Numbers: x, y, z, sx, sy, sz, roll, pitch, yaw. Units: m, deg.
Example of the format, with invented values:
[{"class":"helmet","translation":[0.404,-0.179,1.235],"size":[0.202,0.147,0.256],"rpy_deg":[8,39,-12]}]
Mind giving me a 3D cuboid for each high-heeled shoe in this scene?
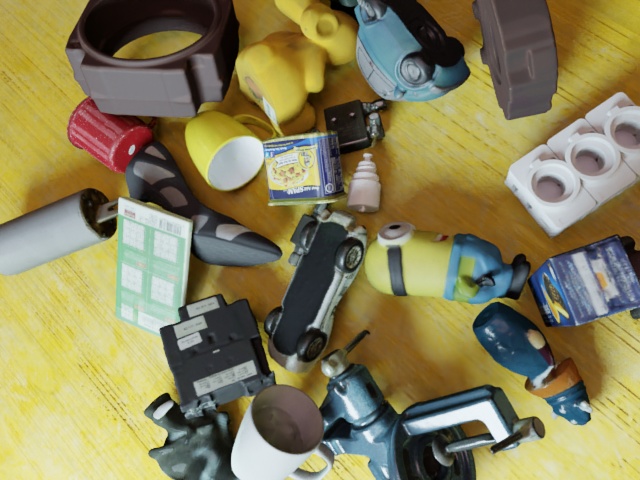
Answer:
[{"class":"high-heeled shoe","translation":[-0.153,-0.053,0.721],"size":[0.249,0.086,0.145],"rpy_deg":[13,65,8]}]

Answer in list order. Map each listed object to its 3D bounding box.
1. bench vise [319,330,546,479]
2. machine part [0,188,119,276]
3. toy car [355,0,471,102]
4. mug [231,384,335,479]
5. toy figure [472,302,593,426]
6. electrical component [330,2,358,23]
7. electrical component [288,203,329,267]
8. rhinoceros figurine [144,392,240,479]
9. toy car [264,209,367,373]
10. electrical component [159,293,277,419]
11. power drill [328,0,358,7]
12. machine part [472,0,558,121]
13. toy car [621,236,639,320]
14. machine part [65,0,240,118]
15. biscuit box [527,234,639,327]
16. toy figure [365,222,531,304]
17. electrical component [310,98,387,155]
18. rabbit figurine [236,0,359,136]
[{"class":"bench vise","translation":[0.105,0.190,0.547],"size":[0.240,0.129,0.223],"rpy_deg":[-34,76,43]},{"class":"machine part","translation":[-0.378,-0.011,0.755],"size":[0.243,0.079,0.079],"rpy_deg":[-19,74,14]},{"class":"toy car","translation":[0.098,-0.228,0.668],"size":[0.161,0.103,0.109],"rpy_deg":[49,48,3]},{"class":"mug","translation":[-0.043,0.224,0.582],"size":[0.109,0.081,0.107],"rpy_deg":[30,126,-4]},{"class":"toy figure","translation":[0.234,0.132,0.575],"size":[0.154,0.064,0.058],"rpy_deg":[44,85,0]},{"class":"electrical component","translation":[0.069,-0.338,0.732],"size":[0.119,0.047,0.075],"rpy_deg":[-8,77,12]},{"class":"electrical component","translation":[-0.001,-0.002,0.689],"size":[0.063,0.021,0.094],"rpy_deg":[28,89,17]},{"class":"rhinoceros figurine","translation":[-0.137,0.260,0.641],"size":[0.190,0.073,0.112],"rpy_deg":[32,89,18]},{"class":"toy car","translation":[-0.005,0.060,0.642],"size":[0.074,0.056,0.201],"rpy_deg":[27,97,34]},{"class":"electrical component","translation":[-0.126,0.131,0.648],"size":[0.115,0.058,0.134],"rpy_deg":[-16,58,-15]},{"class":"power drill","translation":[0.022,-0.419,0.676],"size":[0.207,0.086,0.232],"rpy_deg":[-37,72,-1]},{"class":"machine part","translation":[0.219,-0.225,0.610],"size":[0.056,0.179,0.179],"rpy_deg":[-13,75,14]},{"class":"toy car","translation":[0.395,0.020,0.569],"size":[0.202,0.053,0.089],"rpy_deg":[-21,69,5]},{"class":"machine part","translation":[-0.219,-0.265,0.726],"size":[0.201,0.087,0.201],"rpy_deg":[4,58,3]},{"class":"biscuit box","translation":[0.249,0.047,0.521],"size":[0.059,0.202,0.063],"rpy_deg":[-21,76,12]},{"class":"toy figure","translation":[0.140,0.032,0.617],"size":[0.180,0.082,0.089],"rpy_deg":[14,80,14]},{"class":"electrical component","translation":[0.038,-0.145,0.699],"size":[0.102,0.045,0.078],"rpy_deg":[-7,78,13]},{"class":"rabbit figurine","translation":[-0.022,-0.247,0.697],"size":[0.173,0.162,0.122],"rpy_deg":[-32,59,-13]}]
